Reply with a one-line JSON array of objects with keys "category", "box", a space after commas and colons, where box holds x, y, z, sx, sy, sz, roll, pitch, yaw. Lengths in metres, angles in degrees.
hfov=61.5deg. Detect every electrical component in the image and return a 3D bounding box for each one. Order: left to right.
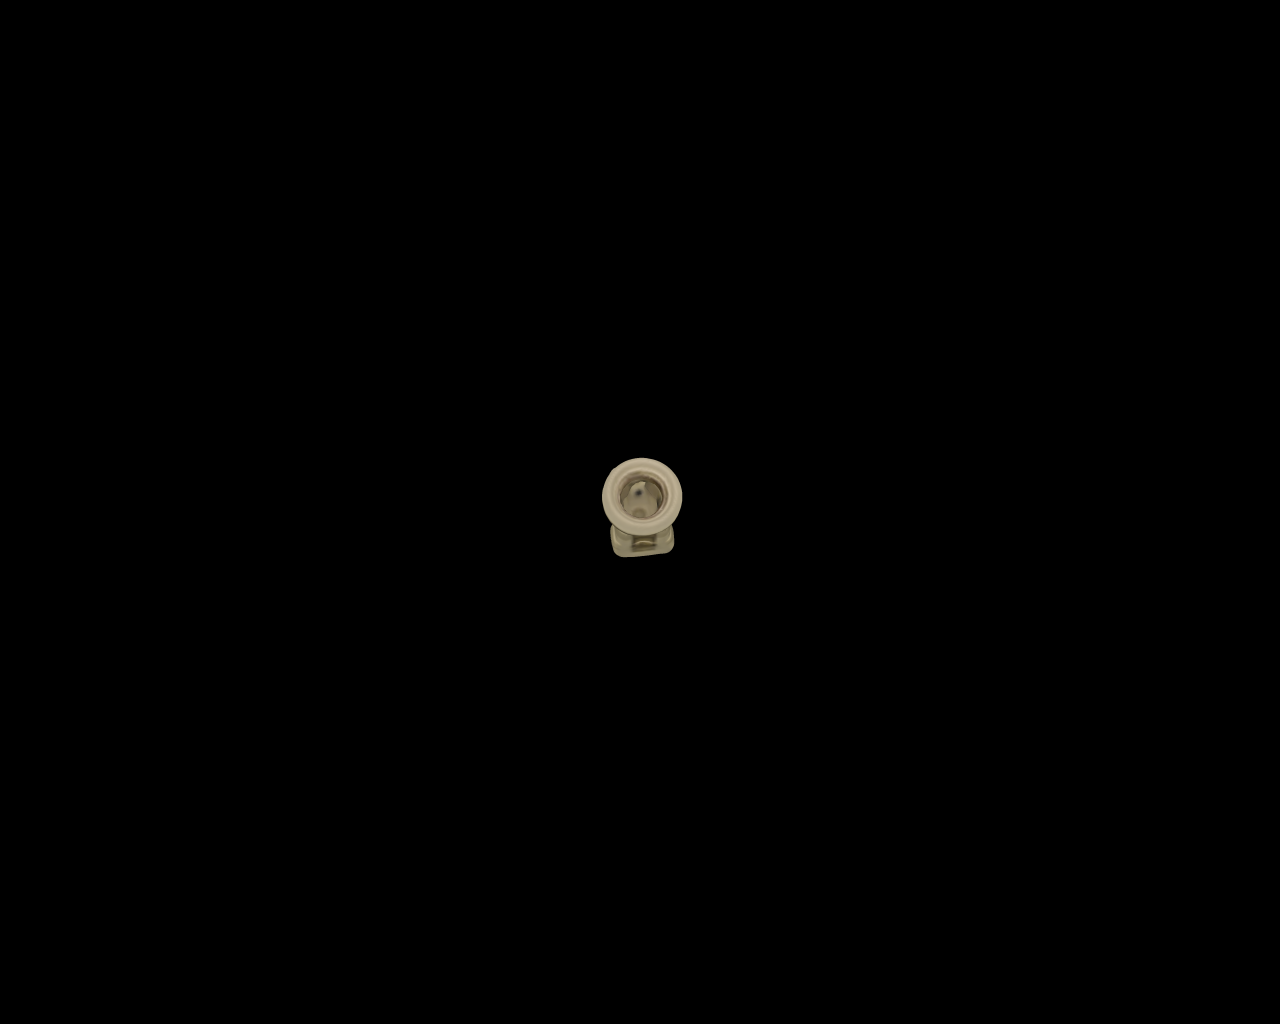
[{"category": "electrical component", "box": [0.001, -0.003, 0.650, 0.048, 0.066, 0.055, -7, -19, -2]}]
